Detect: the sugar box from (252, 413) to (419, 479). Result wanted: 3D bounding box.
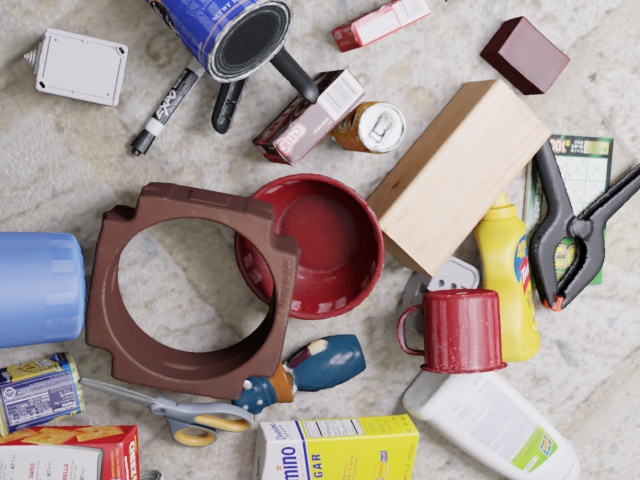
[{"bbox_3d":[0.016,0.245,1.185,0.176,0.048,0.093,-2,117,-18],"label":"sugar box"}]

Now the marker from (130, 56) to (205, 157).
[{"bbox_3d":[-0.159,-0.139,1.115,0.020,0.020,0.121,36,86,-17],"label":"marker"}]

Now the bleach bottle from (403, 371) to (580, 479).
[{"bbox_3d":[0.217,0.233,1.247,0.250,0.068,0.102,43,85,-19],"label":"bleach bottle"}]

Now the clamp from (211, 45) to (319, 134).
[{"bbox_3d":[-0.058,-0.198,1.094,0.120,0.039,0.171,-5,82,18],"label":"clamp"}]

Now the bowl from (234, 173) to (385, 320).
[{"bbox_3d":[-0.007,0.001,1.138,0.162,0.055,0.162,3,108,11],"label":"bowl"}]

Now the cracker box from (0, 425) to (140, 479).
[{"bbox_3d":[-0.287,0.272,1.065,0.214,0.072,0.164,-2,96,6],"label":"cracker box"}]

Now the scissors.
[{"bbox_3d":[-0.168,0.182,1.107,0.201,0.096,0.016,15,49,-27],"label":"scissors"}]

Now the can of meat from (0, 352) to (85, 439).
[{"bbox_3d":[-0.284,0.152,1.070,0.083,0.102,0.057,-14,99,-17],"label":"can of meat"}]

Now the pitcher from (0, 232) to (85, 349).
[{"bbox_3d":[-0.356,0.059,1.033,0.242,0.149,0.145,-2,82,-19],"label":"pitcher"}]

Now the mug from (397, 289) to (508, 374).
[{"bbox_3d":[0.140,0.095,1.138,0.117,0.093,0.081,-2,92,19],"label":"mug"}]

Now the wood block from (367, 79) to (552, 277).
[{"bbox_3d":[0.144,-0.070,1.175,0.090,0.091,0.206,42,84,-16],"label":"wood block"}]

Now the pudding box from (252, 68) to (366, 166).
[{"bbox_3d":[-0.013,-0.129,1.122,0.113,0.090,0.039,-44,107,-8],"label":"pudding box"}]

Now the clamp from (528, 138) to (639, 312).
[{"bbox_3d":[0.287,-0.024,1.234,0.164,0.036,0.210,20,93,-16],"label":"clamp"}]

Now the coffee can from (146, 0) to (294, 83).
[{"bbox_3d":[-0.108,-0.239,1.043,0.102,0.103,0.140,-37,70,-10],"label":"coffee can"}]

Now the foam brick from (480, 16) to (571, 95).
[{"bbox_3d":[0.231,-0.207,1.206,0.078,0.051,0.053,38,86,-17],"label":"foam brick"}]

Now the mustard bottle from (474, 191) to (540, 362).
[{"bbox_3d":[0.209,0.036,1.206,0.058,0.096,0.191,-5,98,22],"label":"mustard bottle"}]

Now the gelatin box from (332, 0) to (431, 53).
[{"bbox_3d":[0.064,-0.234,1.142,0.089,0.073,0.030,-28,102,-11],"label":"gelatin box"}]

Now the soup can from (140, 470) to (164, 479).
[{"bbox_3d":[-0.175,0.305,1.136,0.068,0.069,0.102,-30,103,-11],"label":"soup can"}]
